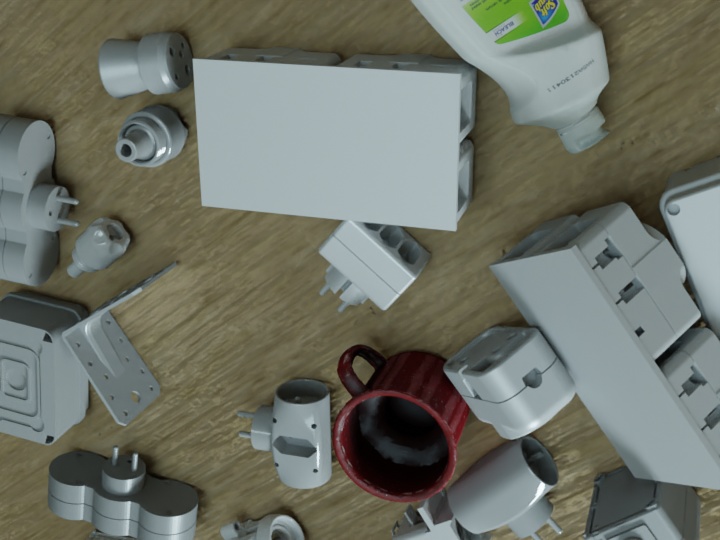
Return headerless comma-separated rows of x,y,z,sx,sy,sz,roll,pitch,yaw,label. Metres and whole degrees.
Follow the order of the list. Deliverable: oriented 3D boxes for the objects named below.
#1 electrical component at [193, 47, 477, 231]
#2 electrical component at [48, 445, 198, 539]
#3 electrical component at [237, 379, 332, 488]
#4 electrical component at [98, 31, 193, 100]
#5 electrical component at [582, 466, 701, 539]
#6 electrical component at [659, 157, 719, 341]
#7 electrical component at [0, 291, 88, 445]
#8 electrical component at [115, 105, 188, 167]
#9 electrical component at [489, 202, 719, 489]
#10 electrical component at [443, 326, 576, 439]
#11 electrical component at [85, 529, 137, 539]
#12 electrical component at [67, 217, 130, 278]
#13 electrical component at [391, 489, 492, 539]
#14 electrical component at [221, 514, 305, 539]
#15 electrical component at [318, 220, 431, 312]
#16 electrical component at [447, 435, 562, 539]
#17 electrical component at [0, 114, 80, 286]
-0.016,-0.095,0.751,0.186,0.060,0.105,7,113,17,electrical component
-0.206,0.186,0.935,0.138,0.052,0.073,15,115,13,electrical component
-0.062,0.129,0.867,0.079,0.043,0.077,6,113,17,electrical component
-0.156,-0.150,0.786,0.055,0.045,0.045,-3,110,20,electrical component
0.204,0.184,0.768,0.062,0.096,0.061,-32,98,27,electrical component
0.249,-0.015,0.695,0.078,0.057,0.113,-19,104,25,electrical component
-0.277,0.081,0.914,0.078,0.057,0.113,13,115,14,electrical component
-0.159,-0.097,0.798,0.043,0.062,0.043,7,113,16,electrical component
0.182,0.050,0.711,0.186,0.060,0.105,55,160,-8,electrical component
0.107,0.079,0.760,0.054,0.095,0.059,-38,98,-13,electrical component
-0.225,0.282,0.975,0.096,0.061,0.061,5,113,17,electrical component
-0.215,-0.014,0.867,0.061,0.035,0.035,-38,96,30,electrical component
0.064,0.215,0.861,0.064,0.042,0.081,-26,100,30,electrical component
-0.080,0.236,0.917,0.055,0.048,0.066,-31,99,34,electrical component
0.000,0.000,0.792,0.066,0.047,0.076,42,118,-1,electrical component
0.121,0.178,0.824,0.079,0.043,0.077,47,118,-4,electrical component
-0.256,-0.052,0.856,0.074,0.052,0.138,11,115,14,electrical component
